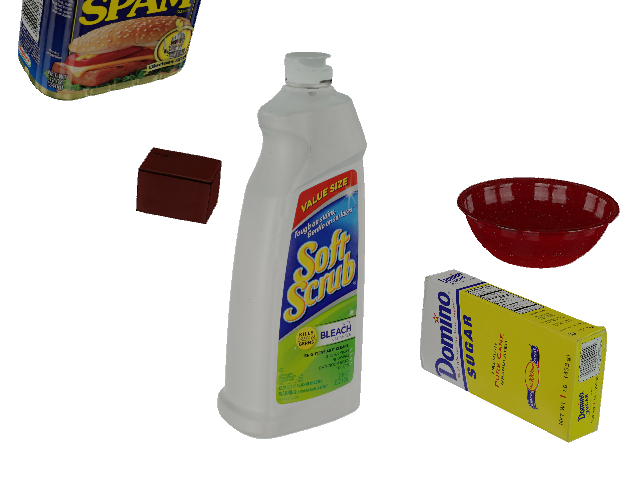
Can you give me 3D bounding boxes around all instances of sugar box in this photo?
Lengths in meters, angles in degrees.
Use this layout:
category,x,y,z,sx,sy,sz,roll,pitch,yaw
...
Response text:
category,x,y,z,sx,sy,sz,roll,pitch,yaw
sugar box,0.160,0.094,0.917,0.048,0.093,0.176,-13,22,-39

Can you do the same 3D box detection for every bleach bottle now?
category,x,y,z,sx,sy,sz,roll,pitch,yaw
bleach bottle,-0.018,0.001,0.719,0.102,0.251,0.068,-10,21,-33

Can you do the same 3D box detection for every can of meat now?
category,x,y,z,sx,sy,sz,roll,pitch,yaw
can of meat,-0.115,-0.131,0.593,0.101,0.057,0.084,-19,-30,-33

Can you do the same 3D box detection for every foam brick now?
category,x,y,z,sx,sy,sz,roll,pitch,yaw
foam brick,-0.146,-0.057,1.108,0.078,0.051,0.053,11,31,4

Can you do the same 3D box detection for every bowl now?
category,x,y,z,sx,sy,sz,roll,pitch,yaw
bowl,0.219,-0.014,1.089,0.162,0.055,0.162,-1,22,0
